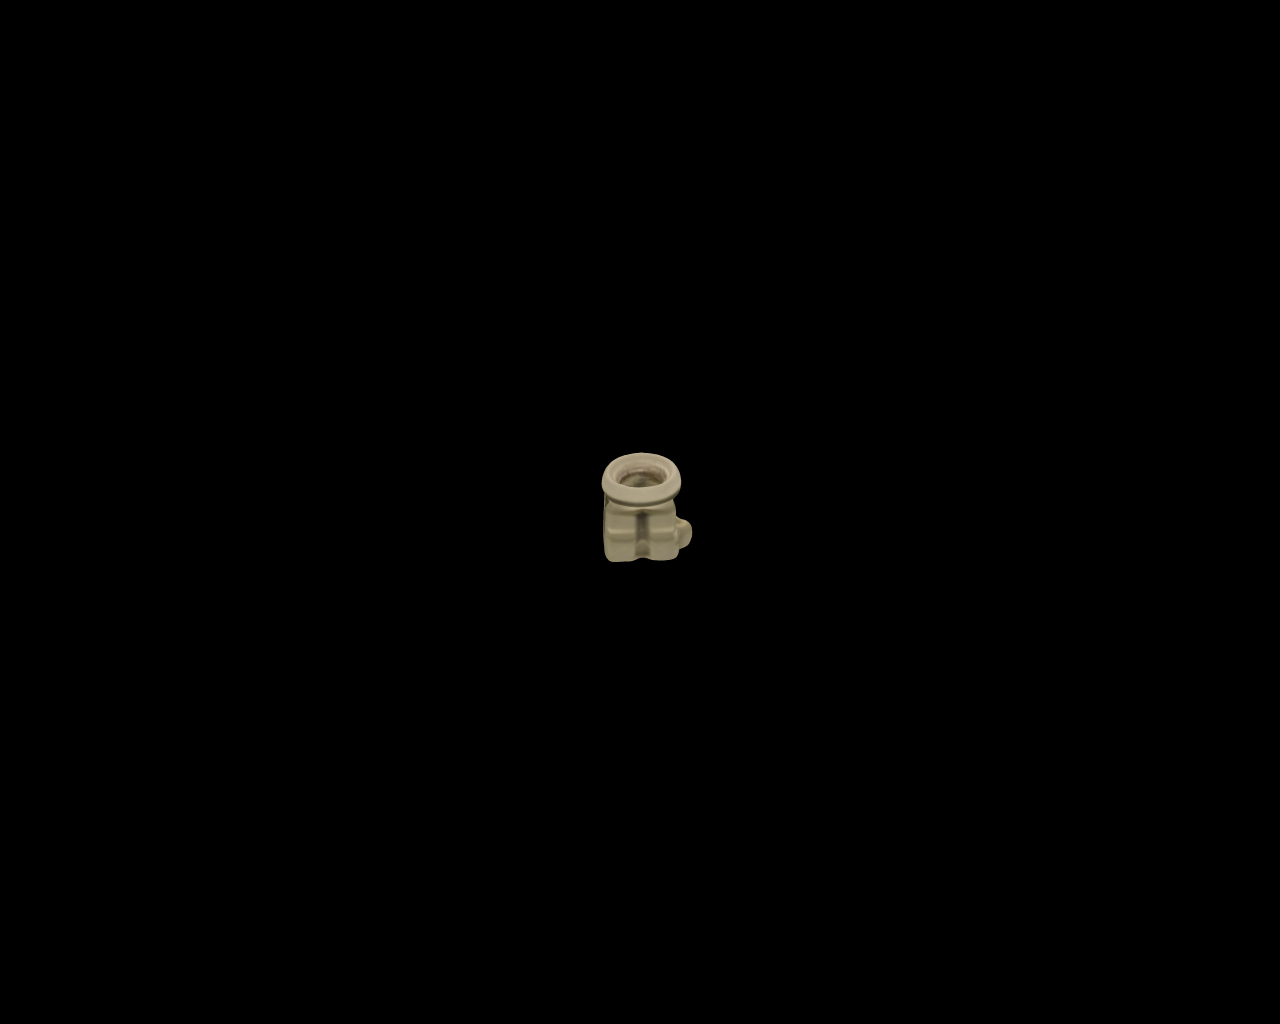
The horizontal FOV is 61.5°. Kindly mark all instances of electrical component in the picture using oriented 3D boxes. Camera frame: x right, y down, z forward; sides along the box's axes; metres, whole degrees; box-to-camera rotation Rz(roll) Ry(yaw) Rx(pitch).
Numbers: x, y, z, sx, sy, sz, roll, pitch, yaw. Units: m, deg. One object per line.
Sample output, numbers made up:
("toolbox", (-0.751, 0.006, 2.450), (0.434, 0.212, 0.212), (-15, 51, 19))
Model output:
("electrical component", (0.001, -0.003, 0.650), (0.066, 0.055, 0.048), (-3, 32, -5))
